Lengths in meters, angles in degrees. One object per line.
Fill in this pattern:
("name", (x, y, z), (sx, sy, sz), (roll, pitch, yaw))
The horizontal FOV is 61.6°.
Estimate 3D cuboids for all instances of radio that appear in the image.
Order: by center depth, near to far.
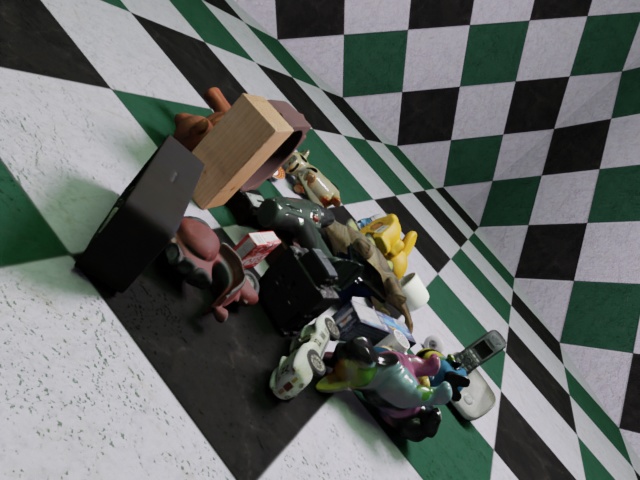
("radio", (-0.235, -0.040, 0.724), (0.073, 0.131, 0.230), (39, 22, -20))

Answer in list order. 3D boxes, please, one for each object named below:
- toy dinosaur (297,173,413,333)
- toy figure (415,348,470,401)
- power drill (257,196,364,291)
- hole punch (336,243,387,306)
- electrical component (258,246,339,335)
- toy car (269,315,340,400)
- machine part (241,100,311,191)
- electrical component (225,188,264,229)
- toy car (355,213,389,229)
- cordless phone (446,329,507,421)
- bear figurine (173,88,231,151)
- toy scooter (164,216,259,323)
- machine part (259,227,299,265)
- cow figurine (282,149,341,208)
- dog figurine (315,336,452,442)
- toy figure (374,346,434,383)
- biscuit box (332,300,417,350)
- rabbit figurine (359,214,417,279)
("toy dinosaur", (0.087, 0.034, 1.281), (0.471, 0.105, 0.198), (54, 12, -8))
("toy figure", (0.250, 0.273, 1.115), (0.089, 0.082, 0.180), (56, -2, 0))
("power drill", (-0.002, -0.003, 1.035), (0.232, 0.086, 0.207), (13, 41, -51))
("hole punch", (0.067, 0.087, 1.127), (0.115, 0.092, 0.142), (46, 23, -27))
("electrical component", (-0.035, 0.077, 0.902), (0.115, 0.134, 0.058), (53, 20, 22))
("toy car", (-0.021, 0.175, 0.831), (0.056, 0.073, 0.202), (46, 20, -3))
("machine part", (-0.126, -0.195, 1.125), (0.087, 0.201, 0.201), (46, 21, 2))
("electrical component", (-0.131, -0.064, 1.095), (0.075, 0.048, 0.119), (55, 21, 19))
("toy car", (0.175, -0.032, 1.566), (0.161, 0.103, 0.109), (21, 32, -54))
("cordless phone", (0.359, 0.299, 1.201), (0.147, 0.184, 0.088), (55, 17, 21))
("bear figurine", (-0.245, -0.228, 1.083), (0.132, 0.120, 0.196), (46, 25, 7))
("toy scooter", (-0.163, 0.050, 0.787), (0.183, 0.075, 0.135), (45, 21, -19))
("machine part", (-0.045, 0.028, 1.086), (0.179, 0.056, 0.179), (38, 22, -18))
("cow figurine", (-0.028, -0.166, 1.437), (0.195, 0.085, 0.127), (41, 23, -17))
("dog figurine", (0.095, 0.248, 0.906), (0.219, 0.191, 0.108), (8, 32, -5))
("toy figure", (0.147, 0.242, 1.008), (0.154, 0.064, 0.058), (16, 6, -10))
("biscuit box", (0.113, 0.185, 1.097), (0.202, 0.063, 0.059), (28, 27, -43))
("rabbit figurine", (0.188, 0.026, 1.466), (0.162, 0.122, 0.173), (-39, 112, -41))
